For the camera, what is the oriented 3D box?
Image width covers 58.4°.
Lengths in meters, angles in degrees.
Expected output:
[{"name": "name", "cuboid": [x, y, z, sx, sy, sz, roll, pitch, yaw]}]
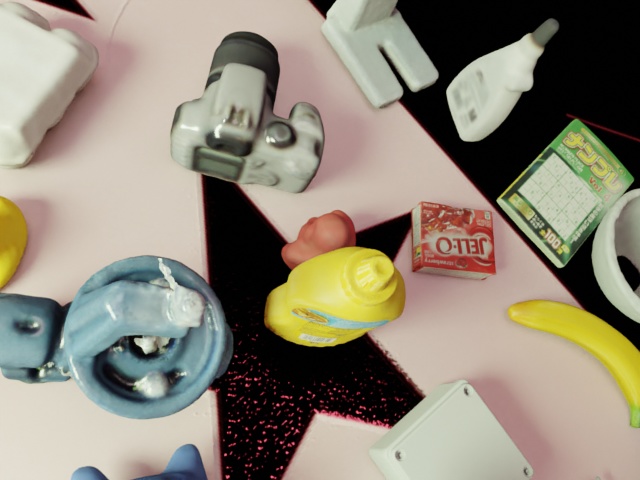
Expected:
[{"name": "camera", "cuboid": [-0.062, -0.132, 0.559, 0.143, 0.100, 0.137, 13, 70, -13]}]

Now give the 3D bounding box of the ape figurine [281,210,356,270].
[{"name": "ape figurine", "cuboid": [0.005, 0.002, 0.541, 0.078, 0.092, 0.076, -15, 78, -20]}]

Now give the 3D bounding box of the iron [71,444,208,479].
[{"name": "iron", "cuboid": [-0.111, 0.282, 0.390, 0.119, 0.141, 0.258, -7, 75, -19]}]

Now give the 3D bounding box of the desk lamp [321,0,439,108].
[{"name": "desk lamp", "cuboid": [0.079, -0.284, 0.588, 0.118, 0.213, 0.203, -31, 83, -23]}]

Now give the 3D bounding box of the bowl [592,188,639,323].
[{"name": "bowl", "cuboid": [0.373, 0.029, 0.654, 0.168, 0.074, 0.167, 5, 72, -15]}]

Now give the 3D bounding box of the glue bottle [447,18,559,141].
[{"name": "glue bottle", "cuboid": [0.196, -0.176, 0.611, 0.037, 0.173, 0.078, -8, 75, -19]}]

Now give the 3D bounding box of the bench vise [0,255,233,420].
[{"name": "bench vise", "cuboid": [-0.156, 0.073, 0.400, 0.208, 0.219, 0.121, -12, 76, -20]}]

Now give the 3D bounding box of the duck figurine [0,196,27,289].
[{"name": "duck figurine", "cuboid": [-0.287, 0.002, 0.456, 0.077, 0.086, 0.105, 35, 67, -3]}]

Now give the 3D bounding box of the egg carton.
[{"name": "egg carton", "cuboid": [-0.277, -0.140, 0.513, 0.107, 0.069, 0.150, 27, 67, -7]}]
